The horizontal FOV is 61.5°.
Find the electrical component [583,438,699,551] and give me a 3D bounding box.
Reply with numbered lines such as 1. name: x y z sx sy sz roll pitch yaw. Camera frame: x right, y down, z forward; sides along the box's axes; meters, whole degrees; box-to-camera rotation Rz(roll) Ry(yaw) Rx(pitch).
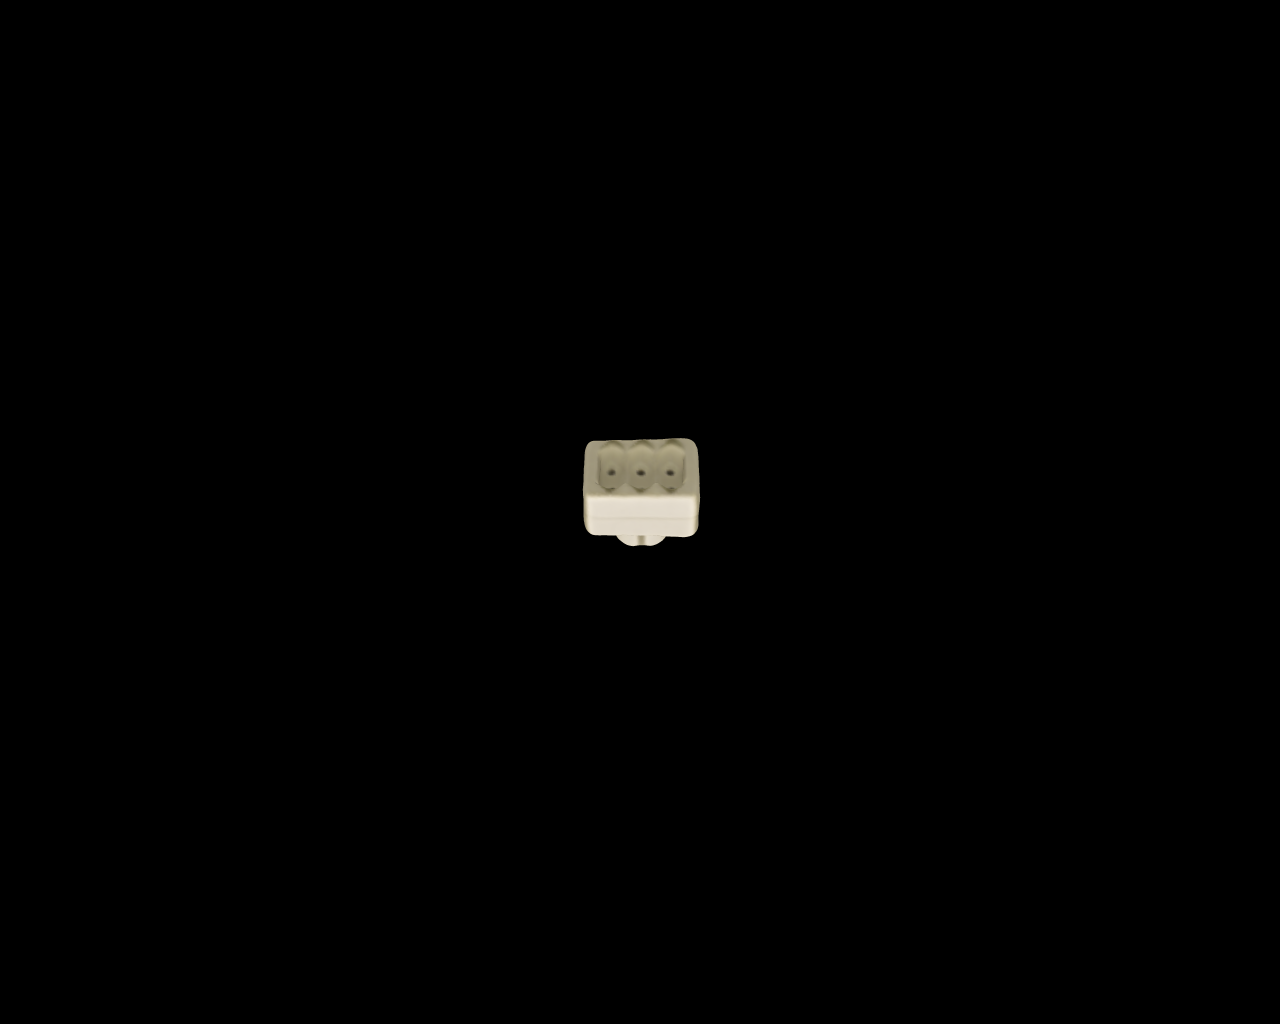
1. electrical component: 0.001 -0.003 0.650 0.066 0.047 0.076 0 -39 0
